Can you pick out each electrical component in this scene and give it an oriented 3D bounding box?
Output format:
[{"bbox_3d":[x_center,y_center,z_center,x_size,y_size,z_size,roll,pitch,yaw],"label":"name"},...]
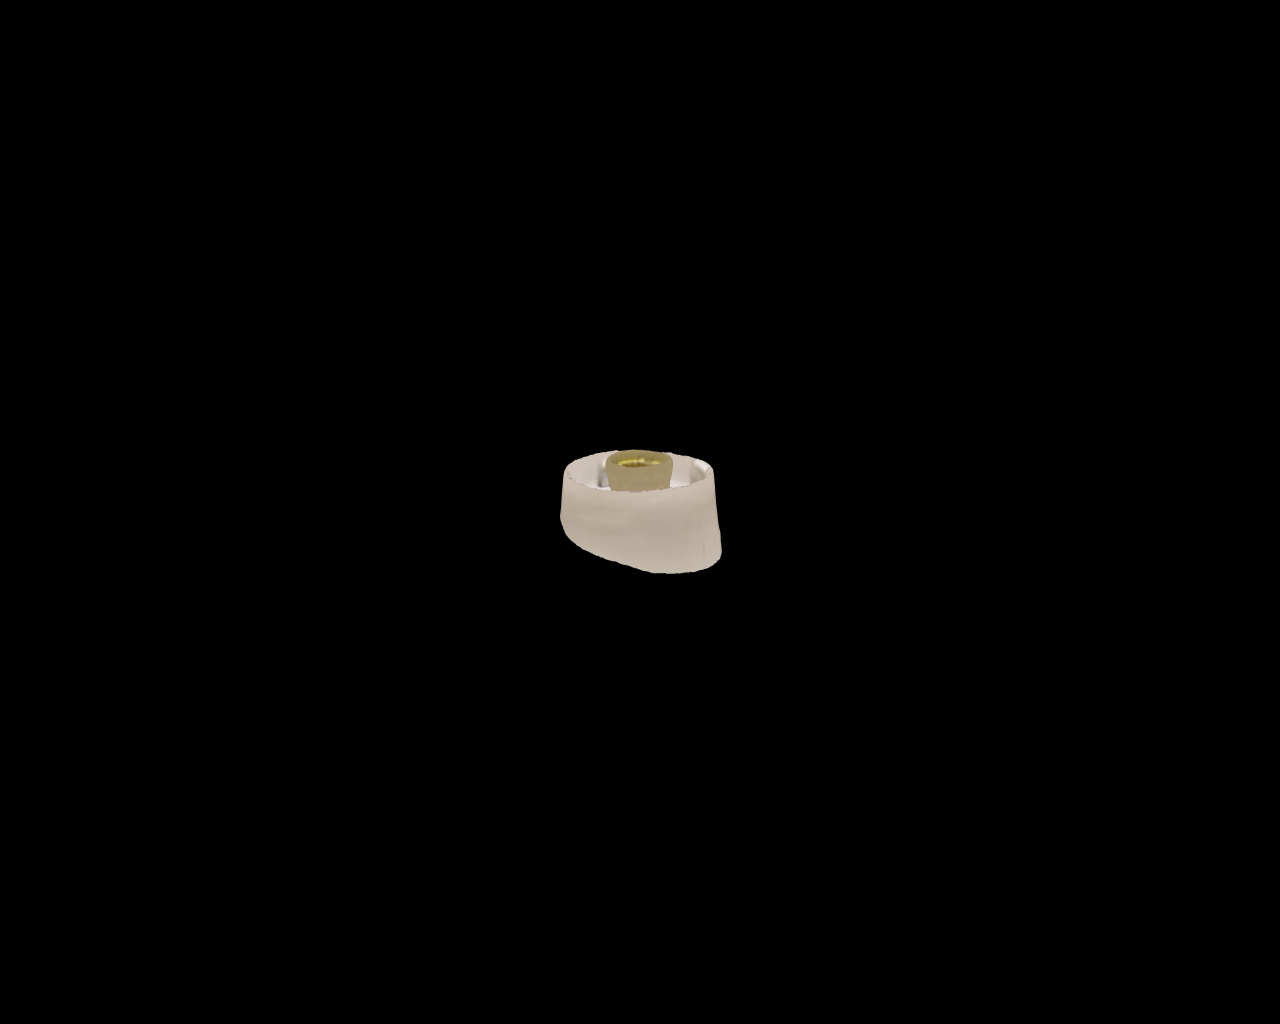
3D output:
[{"bbox_3d":[0.001,-0.003,0.650,0.099,0.064,0.099,0,18,0],"label":"electrical component"}]
